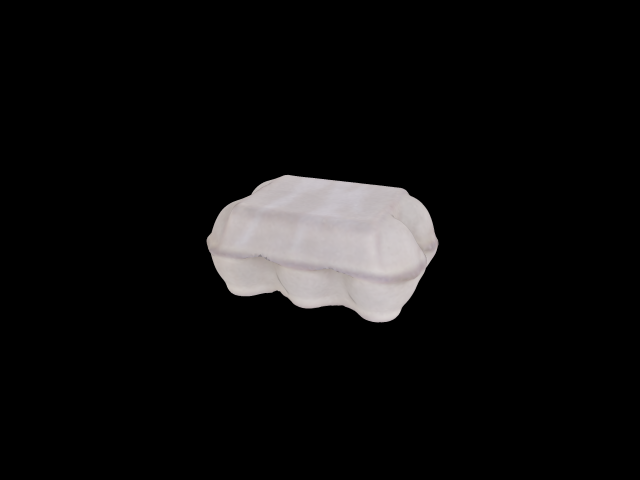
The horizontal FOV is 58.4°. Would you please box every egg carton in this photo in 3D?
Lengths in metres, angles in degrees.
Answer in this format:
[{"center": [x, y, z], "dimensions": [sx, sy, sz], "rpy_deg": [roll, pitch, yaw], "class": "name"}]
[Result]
[{"center": [0.004, 0.001, 0.400], "dimensions": [0.150, 0.069, 0.107], "rpy_deg": [8, 24, 18], "class": "egg carton"}]
